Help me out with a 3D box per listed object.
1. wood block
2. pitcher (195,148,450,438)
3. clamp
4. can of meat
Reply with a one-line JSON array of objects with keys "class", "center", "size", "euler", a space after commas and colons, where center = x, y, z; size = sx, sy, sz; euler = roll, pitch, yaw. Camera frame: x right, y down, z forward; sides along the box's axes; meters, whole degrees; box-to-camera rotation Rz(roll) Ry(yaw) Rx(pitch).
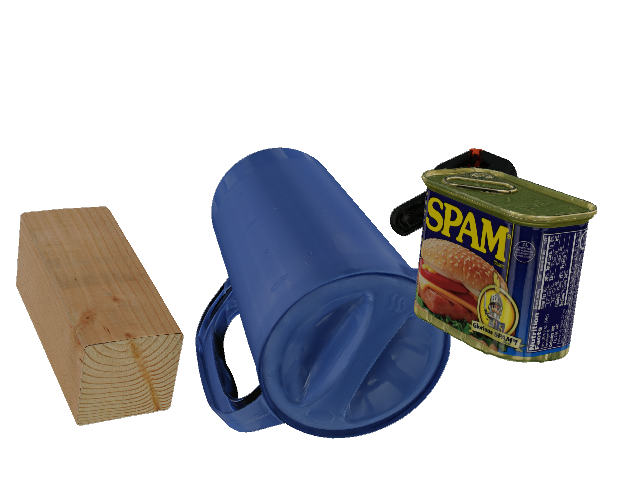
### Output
[{"class": "wood block", "center": [-0.210, 0.062, 0.988], "size": [0.090, 0.091, 0.206], "euler": [-6, 36, -30]}, {"class": "pitcher", "center": [-0.017, 0.030, 0.797], "size": [0.149, 0.145, 0.243], "euler": [3, 26, -20]}, {"class": "clamp", "center": [0.140, -0.043, 0.929], "size": [0.120, 0.039, 0.171], "euler": [7, 27, 20]}, {"class": "can of meat", "center": [0.098, 0.012, 0.591], "size": [0.057, 0.084, 0.102], "euler": [-7, 20, -32]}]
